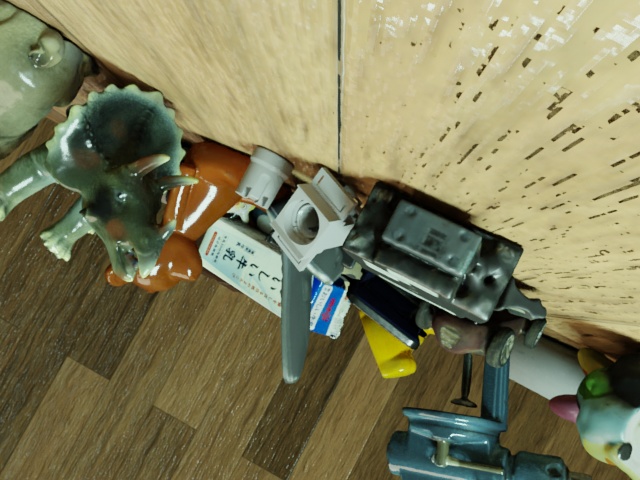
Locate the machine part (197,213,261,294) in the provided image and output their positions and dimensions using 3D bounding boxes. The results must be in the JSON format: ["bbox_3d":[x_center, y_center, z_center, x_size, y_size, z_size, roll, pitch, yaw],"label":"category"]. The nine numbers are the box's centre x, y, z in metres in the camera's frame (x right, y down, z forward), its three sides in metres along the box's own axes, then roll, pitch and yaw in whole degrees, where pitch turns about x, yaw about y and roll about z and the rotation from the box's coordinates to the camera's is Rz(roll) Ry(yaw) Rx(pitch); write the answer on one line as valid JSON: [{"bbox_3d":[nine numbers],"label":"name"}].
[{"bbox_3d":[-0.133,-0.005,0.874,0.180,0.179,0.056,26,172,31],"label":"machine part"}]

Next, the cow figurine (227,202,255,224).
[{"bbox_3d":[-0.135,-0.067,0.783,0.098,0.068,0.168,25,-177,-42],"label":"cow figurine"}]

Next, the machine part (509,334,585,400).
[{"bbox_3d":[0.325,0.181,0.727,0.244,0.079,0.079,24,174,41],"label":"machine part"}]

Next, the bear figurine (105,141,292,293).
[{"bbox_3d":[-0.141,-0.011,0.617,0.132,0.196,0.120,25,172,22],"label":"bear figurine"}]

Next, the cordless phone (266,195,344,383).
[{"bbox_3d":[-0.017,0.051,0.573,0.089,0.184,0.146,4,175,0],"label":"cordless phone"}]

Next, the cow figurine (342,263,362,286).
[{"bbox_3d":[0.032,0.036,0.853,0.194,0.085,0.127,34,179,-38],"label":"cow figurine"}]

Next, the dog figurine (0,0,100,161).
[{"bbox_3d":[-0.307,-0.113,0.499,0.121,0.190,0.172,30,174,-28],"label":"dog figurine"}]

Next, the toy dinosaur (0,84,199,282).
[{"bbox_3d":[-0.229,-0.093,0.583,0.131,0.192,0.405,53,-178,-28],"label":"toy dinosaur"}]

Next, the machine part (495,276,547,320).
[{"bbox_3d":[0.132,0.034,0.490,0.139,0.039,0.084,26,-176,7],"label":"machine part"}]

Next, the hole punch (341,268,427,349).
[{"bbox_3d":[0.100,0.062,0.676,0.142,0.092,0.116,34,-176,2],"label":"hole punch"}]

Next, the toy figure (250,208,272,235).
[{"bbox_3d":[-0.038,-0.020,0.761,0.155,0.058,0.064,26,168,41],"label":"toy figure"}]

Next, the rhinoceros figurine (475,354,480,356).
[{"bbox_3d":[0.165,0.096,0.772,0.112,0.073,0.191,30,176,-39],"label":"rhinoceros figurine"}]

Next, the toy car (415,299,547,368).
[{"bbox_3d":[0.171,0.089,0.558,0.089,0.053,0.202,22,-171,32],"label":"toy car"}]

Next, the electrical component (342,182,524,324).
[{"bbox_3d":[0.082,0.013,0.399,0.115,0.058,0.134,25,175,14],"label":"electrical component"}]

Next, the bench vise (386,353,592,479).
[{"bbox_3d":[0.188,0.200,0.610,0.224,0.240,0.128,-7,155,40],"label":"bench vise"}]

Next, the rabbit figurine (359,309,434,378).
[{"bbox_3d":[0.163,0.139,0.915,0.121,0.173,0.162,41,-149,-69],"label":"rabbit figurine"}]

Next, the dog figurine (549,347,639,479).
[{"bbox_3d":[0.297,0.164,0.540,0.191,0.108,0.219,28,179,-11],"label":"dog figurine"}]

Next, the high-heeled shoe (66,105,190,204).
[{"bbox_3d":[-0.262,-0.127,0.745,0.145,0.086,0.249,30,-178,-40],"label":"high-heeled shoe"}]

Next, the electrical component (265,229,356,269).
[{"bbox_3d":[-0.001,-0.002,0.677,0.119,0.075,0.047,24,175,15],"label":"electrical component"}]
